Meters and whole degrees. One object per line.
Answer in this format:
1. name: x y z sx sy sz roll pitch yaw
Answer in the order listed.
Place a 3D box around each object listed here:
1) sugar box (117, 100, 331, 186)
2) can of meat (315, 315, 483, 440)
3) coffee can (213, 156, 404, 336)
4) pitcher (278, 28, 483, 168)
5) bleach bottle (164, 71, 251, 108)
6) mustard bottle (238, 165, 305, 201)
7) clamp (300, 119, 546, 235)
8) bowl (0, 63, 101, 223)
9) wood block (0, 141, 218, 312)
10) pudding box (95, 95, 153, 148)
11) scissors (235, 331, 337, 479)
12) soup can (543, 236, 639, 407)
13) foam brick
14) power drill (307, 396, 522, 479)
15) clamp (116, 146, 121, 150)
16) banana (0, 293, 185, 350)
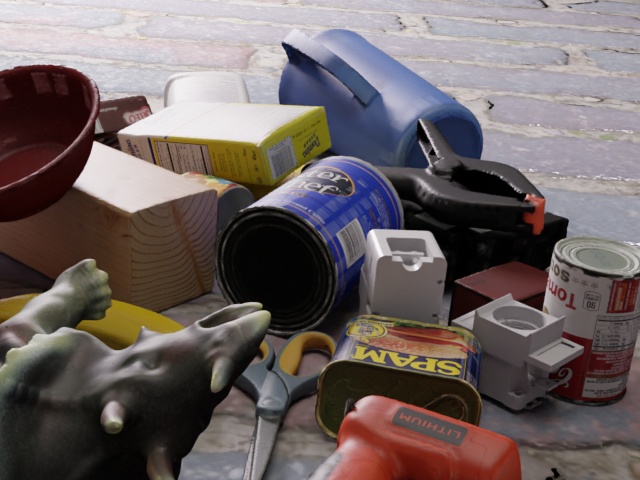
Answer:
1. sugar box: -0.088 -0.090 0.963 0.177 0.048 0.093 6 29 38
2. can of meat: 0.055 0.092 0.694 0.102 0.057 0.084 9 20 8
3. coffee can: -0.006 0.001 0.837 0.103 0.103 0.140 14 24 21
4. pitcher: 0.058 -0.138 1.142 0.149 0.145 0.243 -9 29 -28
5. bleach bottle: -0.120 -0.113 1.145 0.102 0.068 0.251 -4 26 -4
6. mustard bottle: 0.003 -0.036 0.985 0.191 0.058 0.096 6 21 3
7. clamp: 0.097 -0.048 0.912 0.164 0.036 0.210 -21 34 -30
8. bowl: -0.232 -0.064 0.799 0.162 0.055 0.162 -10 43 9
9. wood block: -0.188 -0.021 0.869 0.206 0.091 0.090 21 28 35
10. pudding box: -0.234 -0.105 1.071 0.113 0.039 0.090 -14 -12 -41
11. scissors: -0.047 0.104 0.695 0.096 0.016 0.201 11 23 18
12. soup can: 0.190 0.056 0.749 0.068 0.102 0.068 4 23 -2
13. foam brick: 0.141 0.054 0.807 0.078 0.051 0.053 -14 28 -39
14. power drill: 0.036 0.155 0.535 0.185 0.057 0.187 16 25 25
15. clamp: -0.203 -0.067 1.023 0.171 0.039 0.120 -3 34 -15
16. banana: -0.143 0.068 0.734 0.198 0.037 0.069 19 25 30
